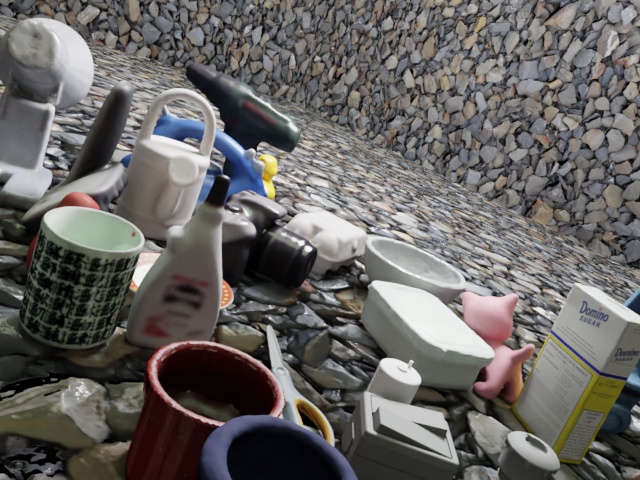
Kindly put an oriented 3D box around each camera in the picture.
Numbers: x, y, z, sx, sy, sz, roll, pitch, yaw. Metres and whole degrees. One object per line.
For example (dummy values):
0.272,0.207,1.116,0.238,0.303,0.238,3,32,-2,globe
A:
-0.077,0.003,0.751,0.136,0.101,0.143,26,17,12,camera

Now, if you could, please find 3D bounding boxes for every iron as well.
-0.175,-0.115,0.922,0.258,0.141,0.119,23,16,2,iron

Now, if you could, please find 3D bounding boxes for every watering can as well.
-0.195,-0.102,0.760,0.101,0.194,0.172,4,24,-47,watering can

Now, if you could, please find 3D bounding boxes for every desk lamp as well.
-0.368,-0.174,0.728,0.118,0.213,0.202,16,18,-22,desk lamp

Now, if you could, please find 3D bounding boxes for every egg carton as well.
0.008,0.003,0.917,0.107,0.069,0.151,29,17,20,egg carton

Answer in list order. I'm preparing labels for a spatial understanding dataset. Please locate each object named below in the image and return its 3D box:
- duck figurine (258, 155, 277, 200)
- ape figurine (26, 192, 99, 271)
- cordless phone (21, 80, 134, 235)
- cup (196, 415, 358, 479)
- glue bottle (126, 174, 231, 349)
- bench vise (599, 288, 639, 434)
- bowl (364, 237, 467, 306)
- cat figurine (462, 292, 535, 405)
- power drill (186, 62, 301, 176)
-0.117,-0.128,1.137,0.077,0.086,0.105,27,17,14,duck figurine
-0.244,-0.003,0.566,0.076,0.092,0.077,5,24,-46,ape figurine
-0.265,-0.094,0.660,0.094,0.185,0.147,17,17,-19,cordless phone
-0.027,0.167,0.307,0.092,0.095,0.117,9,21,-39,cup
-0.115,0.021,0.516,0.078,0.173,0.037,14,18,-27,glue bottle
0.398,0.124,0.778,0.122,0.220,0.207,19,17,-11,bench vise
0.135,0.063,0.886,0.167,0.075,0.167,21,16,-6,bowl
0.223,0.124,0.730,0.067,0.118,0.127,14,18,-26,cat figurine
-0.160,-0.184,1.039,0.230,0.208,0.075,21,16,-6,power drill
